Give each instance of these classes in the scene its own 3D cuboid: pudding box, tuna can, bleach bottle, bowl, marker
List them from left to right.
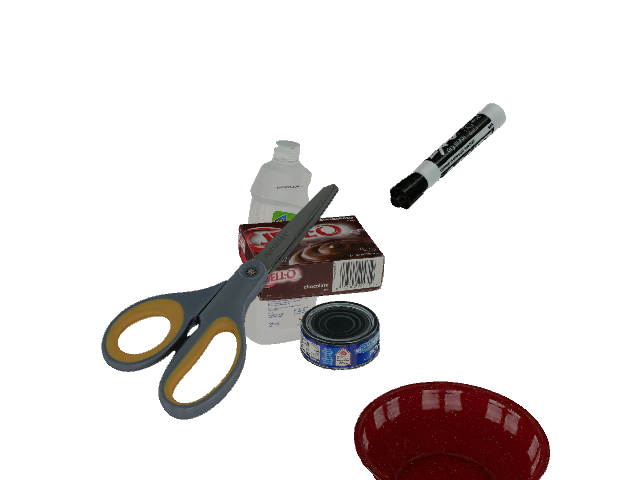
[{"bbox_3d":[-0.044,0.000,1.324,0.102,0.251,0.068,-8,24,-34],"label":"bleach bottle"},{"bbox_3d":[-0.010,0.014,0.943,0.113,0.039,0.090,-3,26,-15],"label":"pudding box"},{"bbox_3d":[0.021,0.100,1.136,0.086,0.034,0.086,-1,29,0],"label":"tuna can"},{"bbox_3d":[0.093,-0.061,0.781,0.121,0.020,0.020,-41,22,-27],"label":"marker"},{"bbox_3d":[0.108,0.186,0.895,0.162,0.055,0.162,1,29,-1],"label":"bowl"}]

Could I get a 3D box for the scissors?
[{"bbox_3d":[-0.064,0.024,0.666,0.096,0.201,0.016,12,-42,14],"label":"scissors"}]
